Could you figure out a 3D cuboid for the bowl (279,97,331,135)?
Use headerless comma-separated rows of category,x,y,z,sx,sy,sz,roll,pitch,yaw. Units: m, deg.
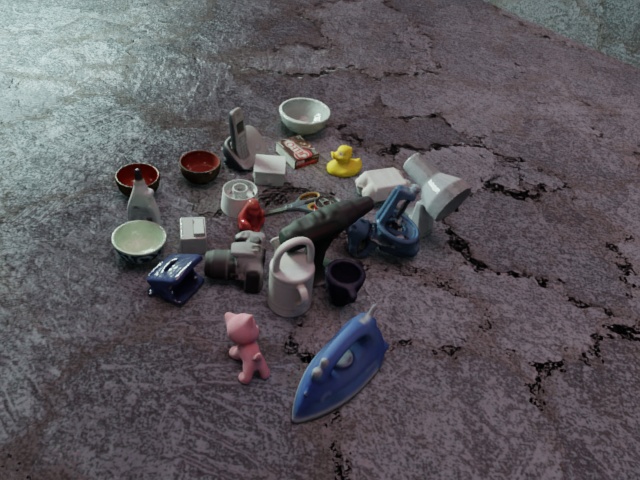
bowl,-0.051,-0.388,1.846,0.167,0.075,0.167,5,42,-4

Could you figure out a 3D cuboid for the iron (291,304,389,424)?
iron,0.036,0.234,1.113,0.118,0.141,0.259,30,46,23

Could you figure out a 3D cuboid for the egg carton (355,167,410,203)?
egg carton,0.181,-0.150,1.623,0.150,0.069,0.107,-11,45,-20

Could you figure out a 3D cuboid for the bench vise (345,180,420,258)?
bench vise,0.157,-0.043,1.385,0.208,0.220,0.121,-6,44,-16

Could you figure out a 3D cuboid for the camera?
camera,-0.194,0.040,1.322,0.137,0.101,0.143,3,42,-7

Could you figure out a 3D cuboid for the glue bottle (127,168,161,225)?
glue bottle,-0.430,-0.099,1.383,0.078,0.173,0.037,8,41,-1

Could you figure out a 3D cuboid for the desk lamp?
desk lamp,0.269,-0.105,1.479,0.118,0.213,0.202,-28,53,-34

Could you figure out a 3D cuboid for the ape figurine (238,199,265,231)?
ape figurine,-0.172,-0.063,1.448,0.078,0.092,0.076,-24,51,-31

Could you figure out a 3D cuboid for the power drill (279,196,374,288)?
power drill,0.012,0.005,1.316,0.230,0.208,0.075,-17,47,-26

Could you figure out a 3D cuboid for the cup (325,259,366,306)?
cup,0.056,0.113,1.287,0.092,0.095,0.117,-6,43,-16

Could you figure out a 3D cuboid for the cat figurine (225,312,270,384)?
cat figurine,-0.144,0.202,1.137,0.067,0.118,0.127,-15,46,-24

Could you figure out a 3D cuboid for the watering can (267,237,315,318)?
watering can,-0.066,0.064,1.246,0.172,0.194,0.101,37,49,28

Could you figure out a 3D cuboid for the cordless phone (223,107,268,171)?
cordless phone,-0.213,-0.305,1.641,0.094,0.185,0.148,21,43,14

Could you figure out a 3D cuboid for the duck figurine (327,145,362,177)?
duck figurine,0.075,-0.239,1.692,0.105,0.086,0.077,-2,43,-12

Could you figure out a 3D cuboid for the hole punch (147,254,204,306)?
hole punch,-0.322,0.075,1.268,0.101,0.091,0.109,22,43,15
